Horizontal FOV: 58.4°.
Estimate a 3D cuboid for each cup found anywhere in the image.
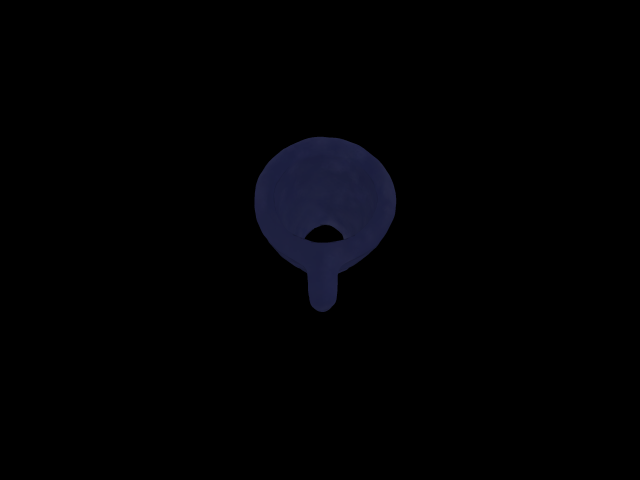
[{"bbox_3d":[0.004,0.001,0.400,0.091,0.095,0.118,0,66,0],"label":"cup"}]
